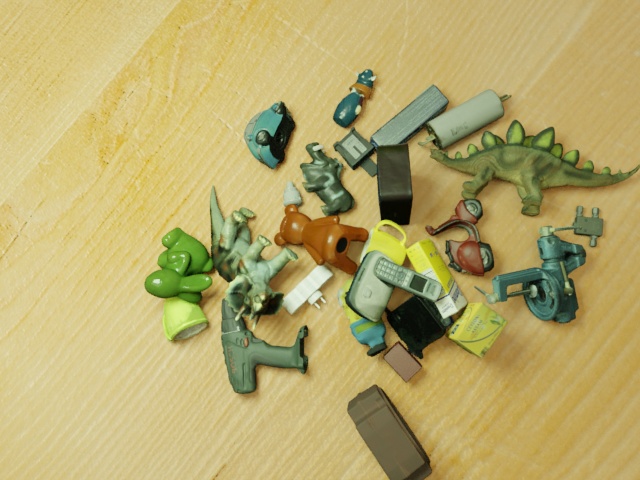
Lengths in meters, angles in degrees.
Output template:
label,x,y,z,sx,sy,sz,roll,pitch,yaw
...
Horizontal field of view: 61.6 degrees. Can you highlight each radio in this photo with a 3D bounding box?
label,x,y,z,sx,sy,sz,roll,pitch,yaw
radio,0.165,-0.119,1.201,0.073,0.229,0.131,-3,77,5

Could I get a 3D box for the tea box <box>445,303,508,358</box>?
label,x,y,z,sx,sy,sz,roll,pitch,yaw
tea box,0.336,0.192,1.167,0.068,0.169,0.098,36,86,8

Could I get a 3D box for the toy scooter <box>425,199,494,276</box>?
label,x,y,z,sx,sy,sz,roll,pitch,yaw
toy scooter,0.321,0.001,1.244,0.135,0.075,0.184,-12,81,9

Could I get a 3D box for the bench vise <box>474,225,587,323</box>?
label,x,y,z,sx,sy,sz,roll,pitch,yaw
bench vise,0.473,0.084,1.181,0.241,0.129,0.223,-10,101,-13

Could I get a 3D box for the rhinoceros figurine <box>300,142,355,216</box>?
label,x,y,z,sx,sy,sz,roll,pitch,yaw
rhinoceros figurine,0.012,-0.147,1.299,0.112,0.073,0.190,-30,80,3

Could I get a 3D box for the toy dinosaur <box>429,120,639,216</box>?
label,x,y,z,sx,sy,sz,roll,pitch,yaw
toy dinosaur,0.486,-0.163,1.234,0.472,0.105,0.198,14,81,3

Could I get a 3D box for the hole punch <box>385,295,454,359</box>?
label,x,y,z,sx,sy,sz,roll,pitch,yaw
hole punch,0.231,0.181,1.231,0.116,0.092,0.142,-42,83,34

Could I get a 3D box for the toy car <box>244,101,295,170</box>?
label,x,y,z,sx,sy,sz,roll,pitch,yaw
toy car,-0.134,-0.262,1.319,0.103,0.109,0.161,12,74,25

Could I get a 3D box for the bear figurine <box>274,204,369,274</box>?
label,x,y,z,sx,sy,sz,roll,pitch,yaw
bear figurine,-0.005,-0.005,1.266,0.196,0.132,0.120,18,89,44

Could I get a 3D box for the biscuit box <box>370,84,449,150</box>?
label,x,y,z,sx,sy,sz,roll,pitch,yaw
biscuit box,0.214,-0.283,1.301,0.203,0.059,0.063,-39,82,0

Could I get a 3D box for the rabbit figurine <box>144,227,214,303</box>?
label,x,y,z,sx,sy,sz,roll,pitch,yaw
rabbit figurine,-0.335,0.084,1.260,0.159,0.170,0.121,35,130,-4

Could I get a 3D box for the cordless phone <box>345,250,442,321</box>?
label,x,y,z,sx,sy,sz,roll,pitch,yaw
cordless phone,0.159,0.118,1.162,0.184,0.088,0.146,21,67,13

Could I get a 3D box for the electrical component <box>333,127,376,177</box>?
label,x,y,z,sx,sy,sz,roll,pitch,yaw
electrical component,0.096,-0.207,1.311,0.075,0.047,0.119,-39,78,1

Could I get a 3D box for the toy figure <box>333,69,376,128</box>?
label,x,y,z,sx,sy,sz,roll,pitch,yaw
toy figure,0.087,-0.351,1.327,0.064,0.058,0.154,32,82,5

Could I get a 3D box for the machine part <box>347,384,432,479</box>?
label,x,y,z,sx,sy,sz,roll,pitch,yaw
machine part,0.147,0.412,1.142,0.087,0.201,0.201,-33,80,-1

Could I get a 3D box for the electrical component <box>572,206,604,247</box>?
label,x,y,z,sx,sy,sz,roll,pitch,yaw
electrical component,0.617,-0.031,1.240,0.063,0.021,0.094,5,84,7

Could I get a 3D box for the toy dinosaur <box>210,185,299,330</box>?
label,x,y,z,sx,sy,sz,roll,pitch,yaw
toy dinosaur,-0.191,0.043,1.262,0.192,0.131,0.405,-54,49,8

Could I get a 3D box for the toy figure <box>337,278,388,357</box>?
label,x,y,z,sx,sy,sz,roll,pitch,yaw
toy figure,0.104,0.175,1.242,0.089,0.082,0.180,-22,72,-16

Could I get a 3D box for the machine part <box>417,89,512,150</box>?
label,x,y,z,sx,sy,sz,roll,pitch,yaw
machine part,0.344,-0.285,1.277,0.243,0.079,0.079,-28,80,1

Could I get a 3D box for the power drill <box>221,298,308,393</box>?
label,x,y,z,sx,sy,sz,roll,pitch,yaw
power drill,-0.131,0.239,1.260,0.207,0.086,0.232,-3,81,2
